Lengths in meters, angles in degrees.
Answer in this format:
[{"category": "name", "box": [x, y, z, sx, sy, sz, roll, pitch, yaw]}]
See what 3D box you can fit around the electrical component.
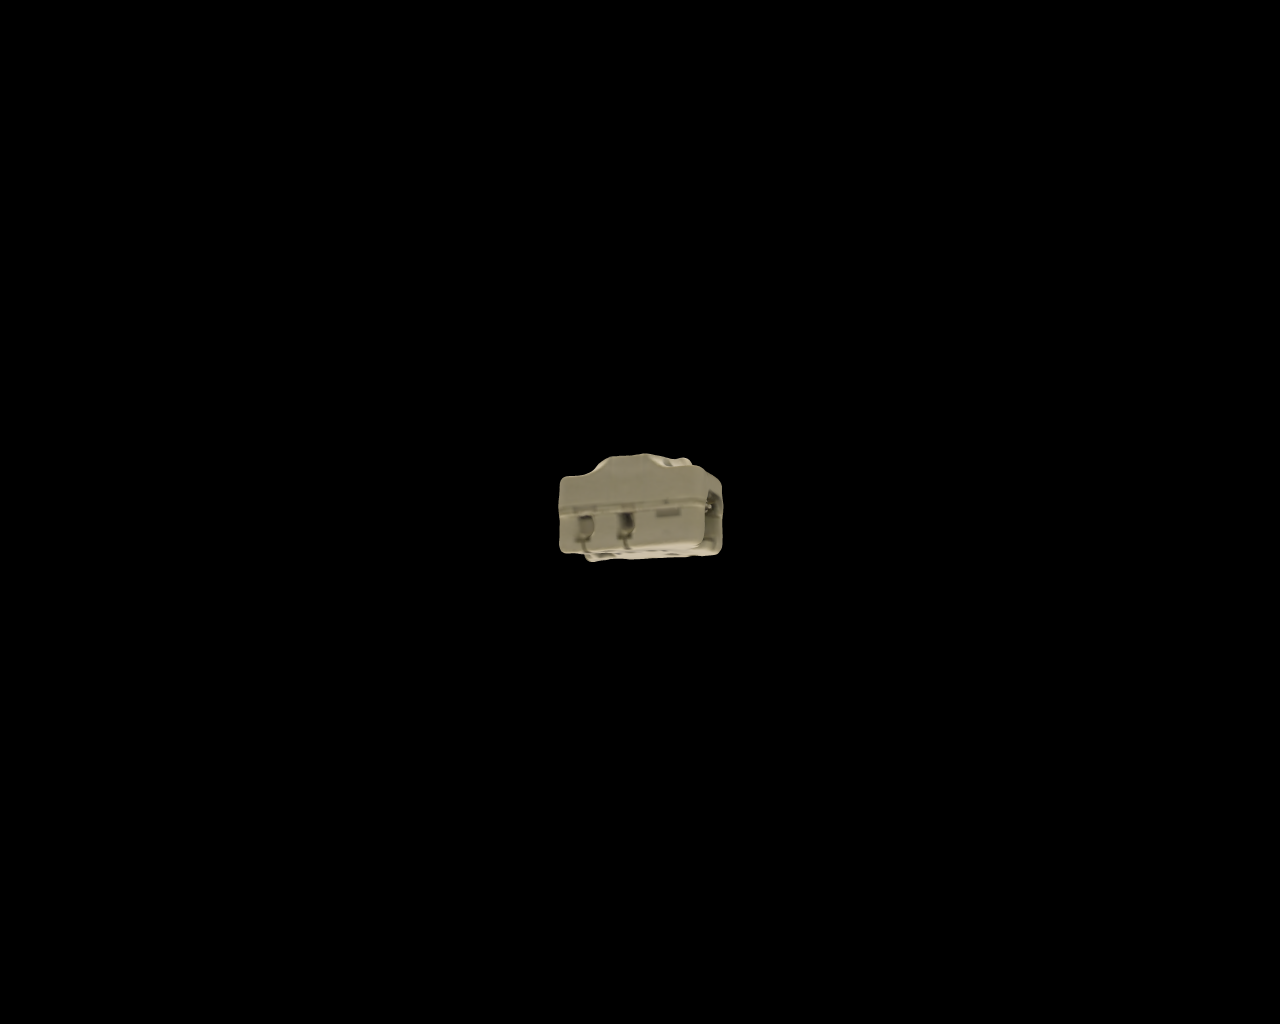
[{"category": "electrical component", "box": [0.001, -0.003, 0.650, 0.089, 0.055, 0.050, -4, -11, 20]}]
